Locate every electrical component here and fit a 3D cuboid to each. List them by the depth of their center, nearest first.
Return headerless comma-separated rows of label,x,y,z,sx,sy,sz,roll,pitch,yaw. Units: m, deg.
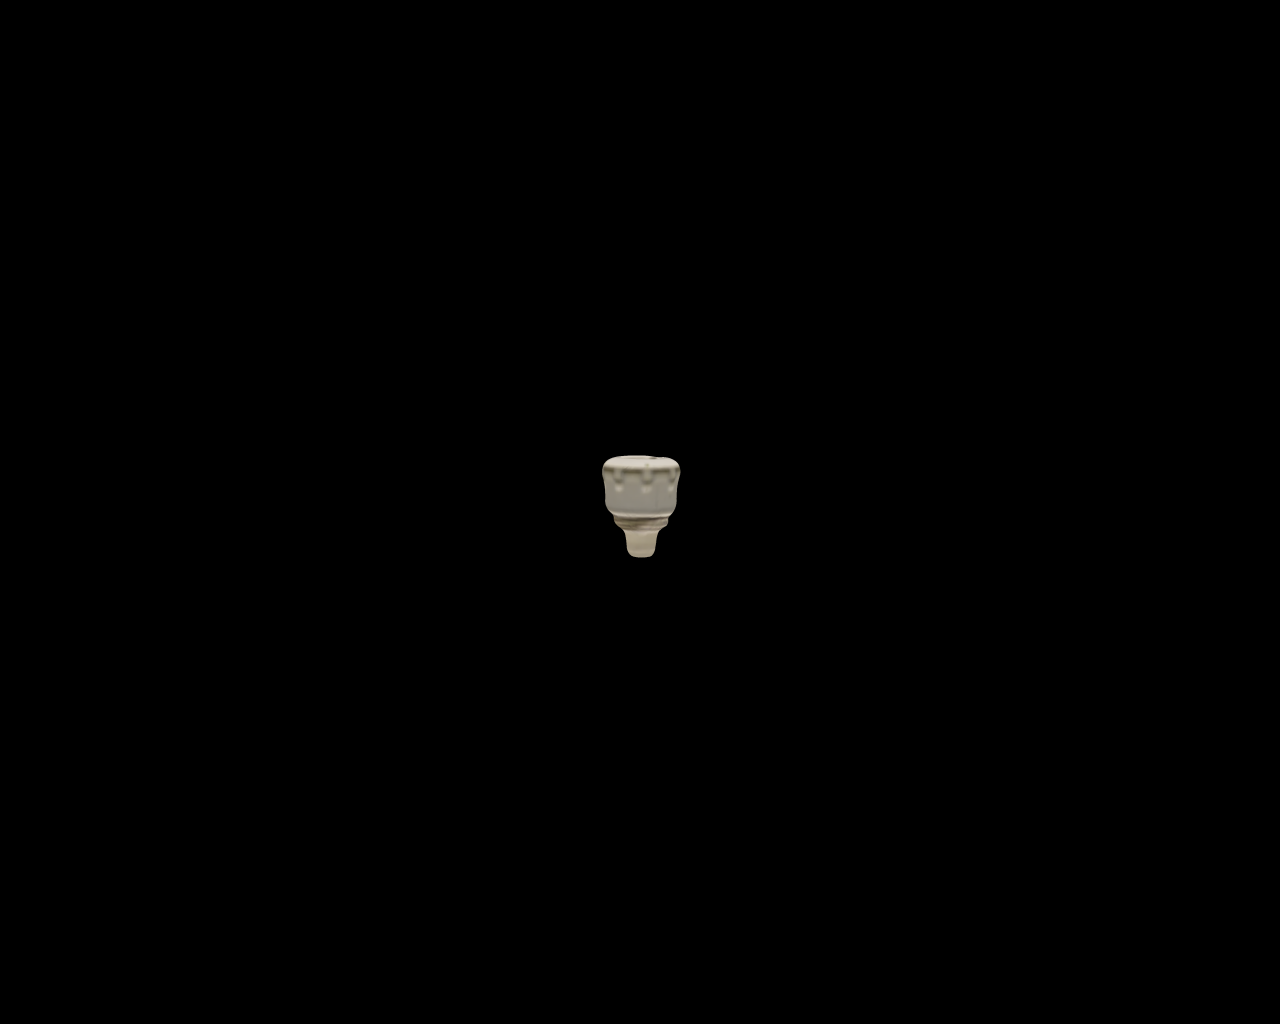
electrical component,0.001,-0.003,0.650,0.048,0.062,0.048,0,7,0
